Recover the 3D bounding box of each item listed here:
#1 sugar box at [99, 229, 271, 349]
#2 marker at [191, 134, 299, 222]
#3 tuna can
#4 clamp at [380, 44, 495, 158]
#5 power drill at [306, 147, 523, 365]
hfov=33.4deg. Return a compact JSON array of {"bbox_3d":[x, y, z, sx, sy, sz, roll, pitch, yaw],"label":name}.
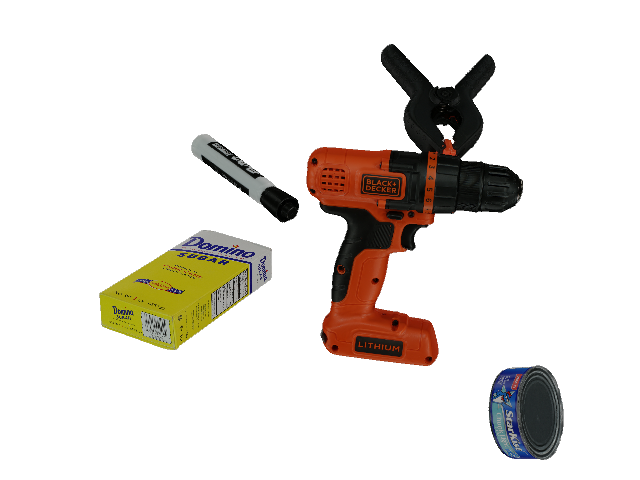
[{"bbox_3d":[-0.134,0.046,1.098,0.093,0.048,0.176,15,32,26],"label":"sugar box"},{"bbox_3d":[-0.054,-0.044,0.751,0.020,0.020,0.121,0,26,-40],"label":"marker"},{"bbox_3d":[0.191,0.160,0.989,0.034,0.086,0.085,-9,-6,38],"label":"tuna can"},{"bbox_3d":[0.113,-0.141,1.080,0.120,0.039,0.171,7,45,6],"label":"clamp"},{"bbox_3d":[0.075,0.013,0.933,0.184,0.188,0.057,6,17,7],"label":"power drill"}]
